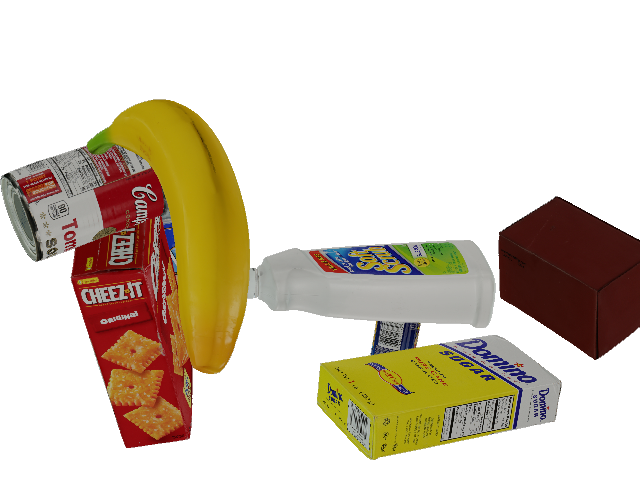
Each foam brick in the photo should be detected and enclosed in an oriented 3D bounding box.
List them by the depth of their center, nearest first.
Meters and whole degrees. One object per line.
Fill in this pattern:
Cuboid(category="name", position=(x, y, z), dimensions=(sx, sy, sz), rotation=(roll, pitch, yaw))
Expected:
Cuboid(category="foam brick", position=(0.148, 0.020, 0.617), dimensions=(0.051, 0.053, 0.078), rotation=(-29, 42, -24))

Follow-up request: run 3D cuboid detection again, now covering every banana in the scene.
Cuboid(category="banana", position=(-0.070, -0.020, 0.550), dimensions=(0.037, 0.070, 0.198), rotation=(13, 30, -36))

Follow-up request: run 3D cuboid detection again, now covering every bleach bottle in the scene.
Cuboid(category="bleach bottle", position=(0.042, 0.045, 1.081), dimensions=(0.250, 0.068, 0.102), rotation=(-1, 29, -8))

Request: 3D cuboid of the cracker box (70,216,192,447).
Cuboid(category="cracker box", position=(-0.170, 0.061, 1.003), dimensions=(0.072, 0.214, 0.164), rotation=(-8, 38, -2))

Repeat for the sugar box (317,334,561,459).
Cuboid(category="sugar box", position=(0.096, 0.122, 0.864), dimensions=(0.176, 0.048, 0.093), rotation=(-9, 25, -25))

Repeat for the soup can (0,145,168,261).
Cuboid(category="soup can", position=(-0.170, -0.033, 0.772), dimensions=(0.102, 0.068, 0.069), rotation=(-23, 10, -24))

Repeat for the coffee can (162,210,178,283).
Cuboid(category="coffee can", position=(-0.167, 0.018, 1.202), dimensions=(0.103, 0.140, 0.103), rotation=(-5, 26, 2))

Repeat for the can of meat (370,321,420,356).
Cuboid(category="can of meat", position=(0.095, 0.099, 1.285), dimensions=(0.057, 0.084, 0.102), rotation=(11, 25, 7))
